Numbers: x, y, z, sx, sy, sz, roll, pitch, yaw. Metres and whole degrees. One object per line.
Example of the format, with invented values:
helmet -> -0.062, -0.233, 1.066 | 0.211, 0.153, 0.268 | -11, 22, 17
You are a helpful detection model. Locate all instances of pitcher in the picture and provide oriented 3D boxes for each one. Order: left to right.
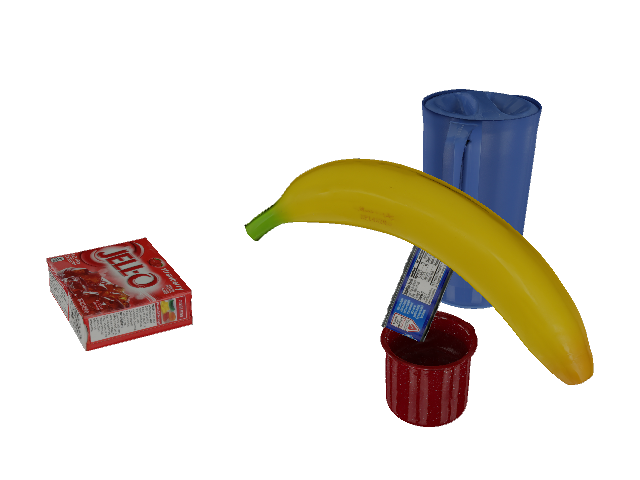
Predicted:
pitcher -> 0.175, -0.045, 1.230 | 0.149, 0.243, 0.145 | -9, 24, -21

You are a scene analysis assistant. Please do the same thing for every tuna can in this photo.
tuna can -> 0.077, 0.031, 0.794 | 0.034, 0.086, 0.086 | 23, 3, 7

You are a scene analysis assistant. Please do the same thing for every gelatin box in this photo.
gelatin box -> -0.135, 0.033, 0.710 | 0.073, 0.030, 0.089 | -13, 30, -24

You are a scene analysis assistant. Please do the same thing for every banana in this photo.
banana -> 0.061, 0.005, 0.561 | 0.198, 0.070, 0.037 | 25, 17, 11

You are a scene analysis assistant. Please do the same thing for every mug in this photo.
mug -> 0.113, 0.123, 1.054 | 0.093, 0.081, 0.117 | 25, 41, 35
